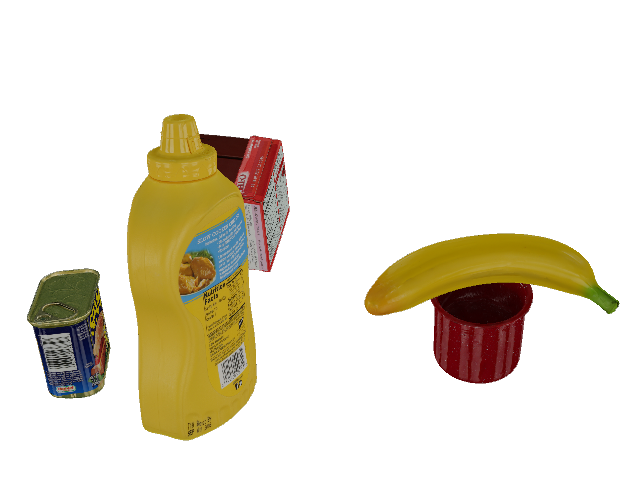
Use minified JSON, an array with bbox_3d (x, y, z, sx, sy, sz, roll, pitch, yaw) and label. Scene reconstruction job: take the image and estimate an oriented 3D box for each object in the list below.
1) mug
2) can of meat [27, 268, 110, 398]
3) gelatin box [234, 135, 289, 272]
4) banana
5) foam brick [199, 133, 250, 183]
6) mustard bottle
[{"bbox_3d":[0.145,0.070,0.996,0.093,0.081,0.117,-6,39,-3],"label":"mug"},{"bbox_3d":[-0.231,0.087,0.995,0.057,0.084,0.102,-6,25,-2],"label":"can of meat"},{"bbox_3d":[-0.050,-0.030,0.881,0.030,0.073,0.089,6,-41,10],"label":"gelatin box"},{"bbox_3d":[0.123,0.024,0.791,0.197,0.037,0.069,-1,36,-13],"label":"banana"},{"bbox_3d":[-0.108,-0.081,1.166,0.078,0.051,0.053,5,29,-6],"label":"foam brick"},{"bbox_3d":[-0.079,0.018,0.651,0.058,0.192,0.096,10,25,26],"label":"mustard bottle"}]
